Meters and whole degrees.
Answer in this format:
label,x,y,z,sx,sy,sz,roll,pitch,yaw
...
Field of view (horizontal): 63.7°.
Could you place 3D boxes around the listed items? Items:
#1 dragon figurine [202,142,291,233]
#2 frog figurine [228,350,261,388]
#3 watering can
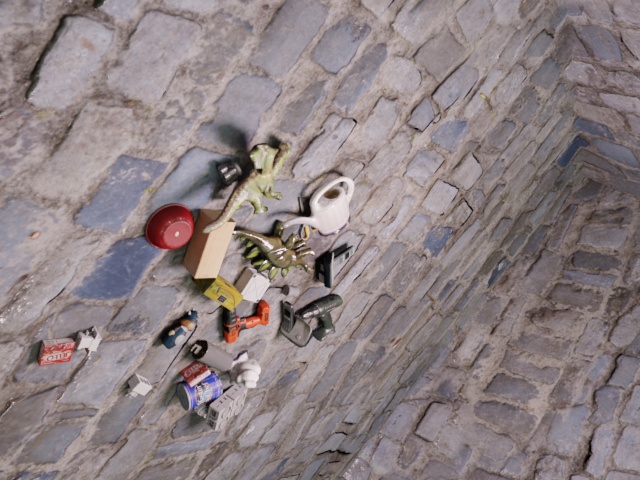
label,x,y,z,sx,sy,sz,roll,pitch,yaw
dragon figurine,-0.212,-0.194,1.597,0.123,0.237,0.418,25,39,19
frog figurine,-0.295,0.542,2.065,0.138,0.120,0.162,-13,38,-38
watering can,0.006,-0.098,1.939,0.352,0.219,0.105,-40,48,-21
